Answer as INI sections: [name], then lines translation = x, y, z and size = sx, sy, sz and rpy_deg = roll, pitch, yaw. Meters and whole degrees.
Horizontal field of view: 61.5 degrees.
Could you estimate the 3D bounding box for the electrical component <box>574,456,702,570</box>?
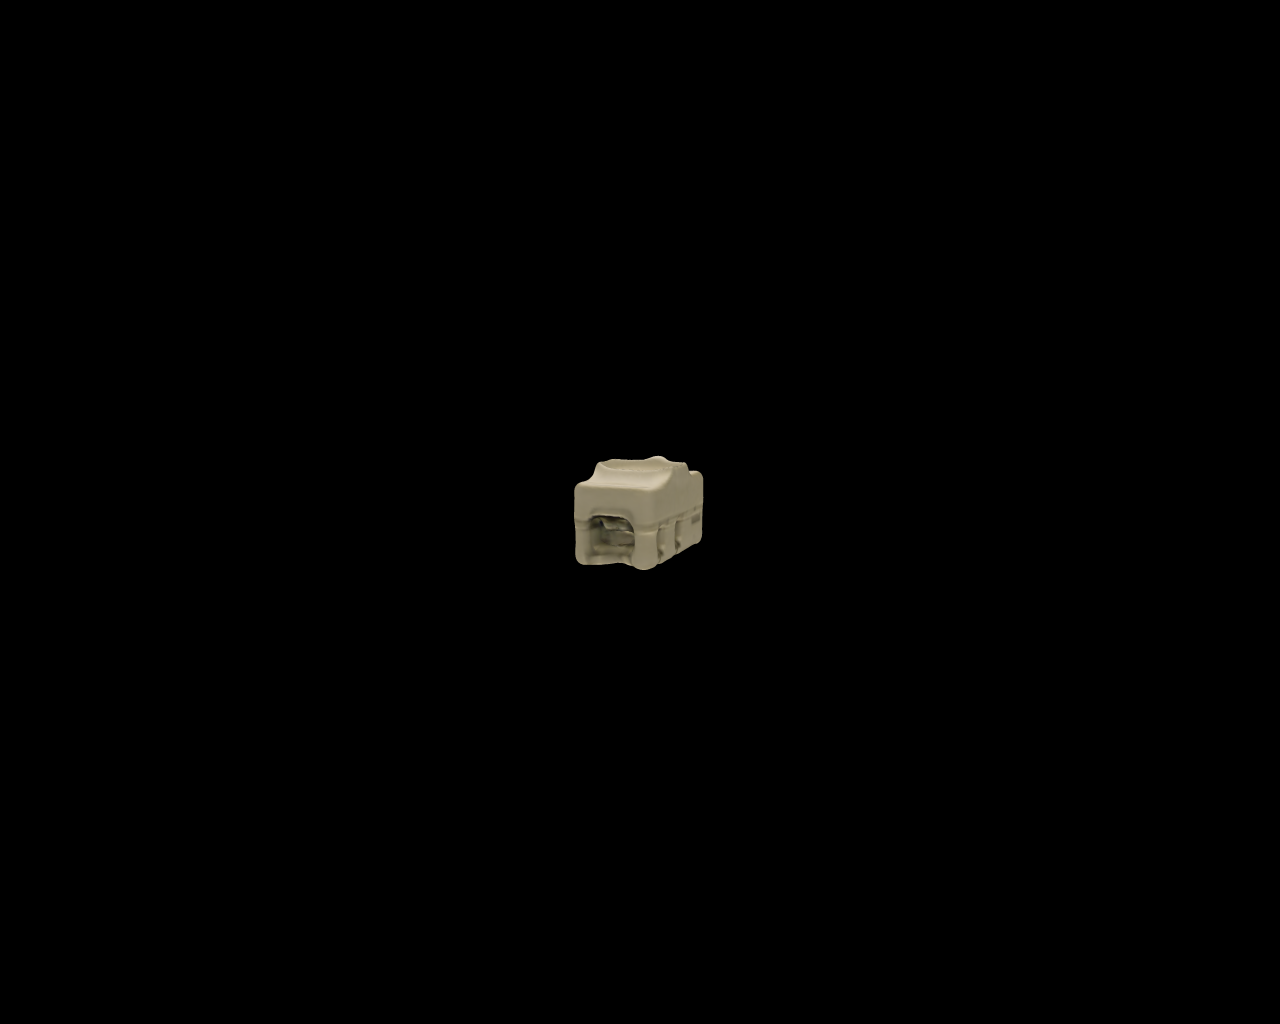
[electrical component]
translation = 0.001, -0.003, 0.650
size = 0.050, 0.055, 0.089
rpy_deg = 4, 10, 23
